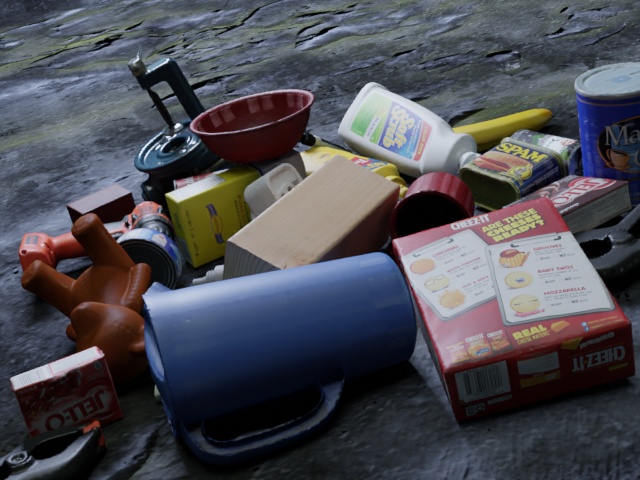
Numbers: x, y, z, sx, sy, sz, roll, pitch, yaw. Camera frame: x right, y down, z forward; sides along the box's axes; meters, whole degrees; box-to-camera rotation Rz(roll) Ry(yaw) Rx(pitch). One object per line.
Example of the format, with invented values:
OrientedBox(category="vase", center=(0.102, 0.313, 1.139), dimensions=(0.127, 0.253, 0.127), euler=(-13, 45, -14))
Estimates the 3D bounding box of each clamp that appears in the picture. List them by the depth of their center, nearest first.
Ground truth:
OrientedBox(category="clamp", center=(-0.263, 0.213, 0.938), dimensions=(0.171, 0.039, 0.120), euler=(-23, 31, -22))
OrientedBox(category="clamp", center=(0.313, 0.004, 1.107), dimensions=(0.210, 0.036, 0.164), euler=(-15, 25, 0))

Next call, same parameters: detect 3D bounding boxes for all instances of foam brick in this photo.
OrientedBox(category="foam brick", center=(-0.291, -0.034, 1.439), dimensions=(0.078, 0.051, 0.053), euler=(-27, 30, -27))

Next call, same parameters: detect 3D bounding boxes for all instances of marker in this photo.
OrientedBox(category="marker", center=(0.006, -0.128, 1.459), dimensions=(0.020, 0.020, 0.120), euler=(6, -5, 34))

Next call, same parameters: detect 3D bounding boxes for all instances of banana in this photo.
OrientedBox(category="banana", center=(0.225, -0.147, 1.456), dimensions=(0.198, 0.037, 0.069), euler=(-11, 26, 2))

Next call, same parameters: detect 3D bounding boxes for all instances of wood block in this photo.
OrientedBox(category="wood block", center=(-0.008, 0.002, 1.162), dimensions=(0.091, 0.090, 0.205), euler=(29, 44, 20))

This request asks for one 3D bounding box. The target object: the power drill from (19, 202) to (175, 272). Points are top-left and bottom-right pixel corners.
OrientedBox(category="power drill", center=(-0.272, 0.008, 1.320), dimensions=(0.187, 0.057, 0.184), euler=(-14, 14, -8))

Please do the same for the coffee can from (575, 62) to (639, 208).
OrientedBox(category="coffee can", center=(0.351, -0.121, 1.225), dimensions=(0.103, 0.140, 0.103), euler=(-10, 26, 5))

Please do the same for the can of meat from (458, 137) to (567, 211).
OrientedBox(category="can of meat", center=(0.229, -0.074, 1.279), dimensions=(0.083, 0.057, 0.102), euler=(-31, 35, -29))

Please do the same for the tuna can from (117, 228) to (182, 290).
OrientedBox(category="tuna can", center=(-0.203, 0.030, 1.229), dimensions=(0.086, 0.086, 0.033), euler=(-7, 24, 10))

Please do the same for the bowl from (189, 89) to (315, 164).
OrientedBox(category="bowl", center=(-0.079, -0.137, 1.335), dimensions=(0.162, 0.055, 0.162), euler=(-11, 22, 5))

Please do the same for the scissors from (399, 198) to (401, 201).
OrientedBox(category="scissors", center=(0.097, -0.021, 1.265), dimensions=(0.202, 0.016, 0.096), euler=(28, 82, 22))

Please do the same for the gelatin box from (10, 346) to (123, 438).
OrientedBox(category="gelatin box", center=(-0.239, 0.151, 1.014), dimensions=(0.089, 0.073, 0.030), euler=(-20, 27, -17))

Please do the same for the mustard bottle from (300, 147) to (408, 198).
OrientedBox(category="mustard bottle", center=(0.045, -0.074, 1.362), dimensions=(0.096, 0.058, 0.192), euler=(-23, 27, -34))

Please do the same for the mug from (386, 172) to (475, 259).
OrientedBox(category="mug", center=(0.121, -0.019, 1.200), dimensions=(0.117, 0.093, 0.081), euler=(-41, 8, 26))

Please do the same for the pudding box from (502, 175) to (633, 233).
OrientedBox(category="pudding box", center=(0.276, -0.036, 1.191), dimensions=(0.113, 0.039, 0.090), euler=(-27, 20, -27))

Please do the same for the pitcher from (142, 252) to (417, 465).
OrientedBox(category="pitcher", center=(-0.035, 0.098, 0.985), dimensions=(0.242, 0.149, 0.145), euler=(-13, 13, -13))

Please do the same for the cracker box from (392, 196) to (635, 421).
OrientedBox(category="cracker box", center=(0.172, 0.059, 0.988), dimensions=(0.164, 0.072, 0.214), euler=(-16, 33, 0))

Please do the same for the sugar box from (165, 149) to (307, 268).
OrientedBox(category="sugar box", center=(-0.096, -0.042, 1.321), dimensions=(0.176, 0.093, 0.048), euler=(-23, 29, -21))

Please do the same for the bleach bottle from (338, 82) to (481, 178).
OrientedBox(category="bleach bottle", center=(0.130, -0.135, 1.415), dimensions=(0.251, 0.068, 0.102), euler=(29, 84, 51))

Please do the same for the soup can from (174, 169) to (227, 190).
OrientedBox(category="soup can", center=(-0.134, -0.056, 1.395), dimensions=(0.102, 0.068, 0.068), euler=(-12, 26, -1))
